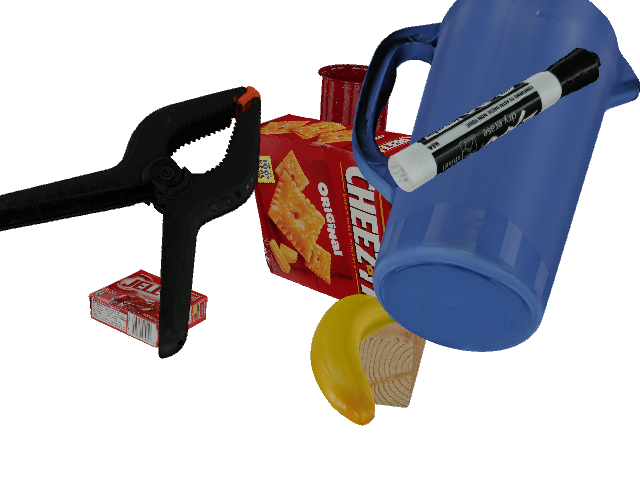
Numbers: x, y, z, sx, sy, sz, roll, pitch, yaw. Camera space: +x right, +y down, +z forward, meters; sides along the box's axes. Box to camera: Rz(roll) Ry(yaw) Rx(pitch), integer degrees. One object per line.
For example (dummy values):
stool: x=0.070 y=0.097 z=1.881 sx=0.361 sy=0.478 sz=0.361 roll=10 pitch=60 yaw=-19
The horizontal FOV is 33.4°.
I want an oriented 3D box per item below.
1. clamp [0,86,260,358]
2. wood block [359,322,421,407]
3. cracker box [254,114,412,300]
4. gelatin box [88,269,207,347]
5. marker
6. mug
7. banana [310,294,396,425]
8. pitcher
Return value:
clamp: x=-0.100 y=-0.027 z=0.726 sx=0.209 sy=0.165 sz=0.036 roll=-42 pitch=-17 yaw=-28
wood block: x=0.087 y=0.130 z=1.396 sx=0.091 sy=0.090 sz=0.206 roll=5 pitch=19 yaw=10
cracker box: x=0.021 y=-0.027 z=1.039 sx=0.072 sy=0.164 sz=0.214 roll=-23 pitch=25 yaw=-32
gelatin box: x=-0.166 y=0.063 z=1.028 sx=0.089 sy=0.030 sz=0.073 roll=20 pitch=29 yaw=29
marker: x=0.085 y=-0.059 z=0.507 sx=0.121 sy=0.020 sz=0.020 roll=-31 pitch=10 yaw=-17
mug: x=0.048 y=-0.168 z=1.310 sx=0.093 sy=0.081 sz=0.117 roll=17 pitch=26 yaw=28
banana: x=0.027 y=0.082 z=0.835 sx=0.070 sy=0.037 sz=0.197 roll=6 pitch=22 yaw=13
pitcher: x=0.107 y=-0.053 z=0.721 sx=0.149 sy=0.242 sz=0.145 roll=-19 pitch=-51 yaw=44
